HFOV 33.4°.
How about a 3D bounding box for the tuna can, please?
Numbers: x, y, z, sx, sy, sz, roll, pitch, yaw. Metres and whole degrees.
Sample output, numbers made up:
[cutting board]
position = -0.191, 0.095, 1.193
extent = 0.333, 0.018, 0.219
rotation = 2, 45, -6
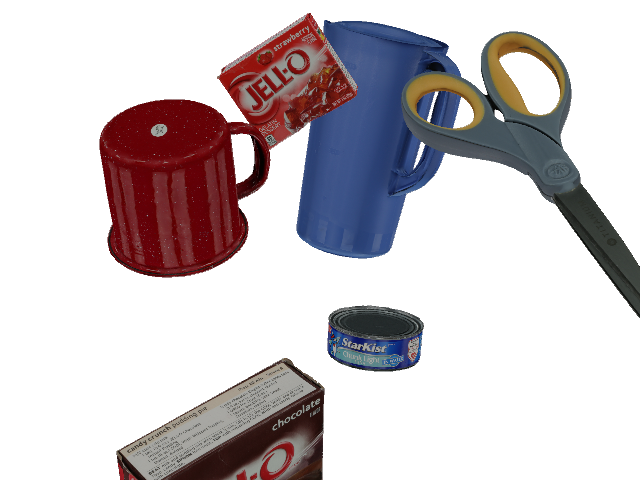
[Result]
[tuna can]
position = 0.049, 0.088, 0.959
extent = 0.086, 0.034, 0.086
rotation = 4, 14, -1

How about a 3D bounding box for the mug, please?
[mug]
position = -0.084, -0.040, 0.683
extent = 0.117, 0.081, 0.093
rotation = -20, 40, -22

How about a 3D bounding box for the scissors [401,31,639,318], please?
[scissors]
position = 0.092, -0.031, 0.509
extent = 0.096, 0.201, 0.016
rotation = -9, -42, 5

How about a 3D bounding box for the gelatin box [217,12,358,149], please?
[gelatin box]
position = -0.026, -0.126, 0.852
extent = 0.089, 0.073, 0.030
rotation = -29, 18, 16

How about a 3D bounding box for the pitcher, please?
[pitcher]
position = 0.055, -0.106, 1.136
extent = 0.145, 0.243, 0.149
rotation = 10, 17, -4

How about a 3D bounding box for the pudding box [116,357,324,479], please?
[pudding box]
position = -0.050, 0.126, 0.570
extent = 0.113, 0.090, 0.039
rotation = -28, 46, -33
